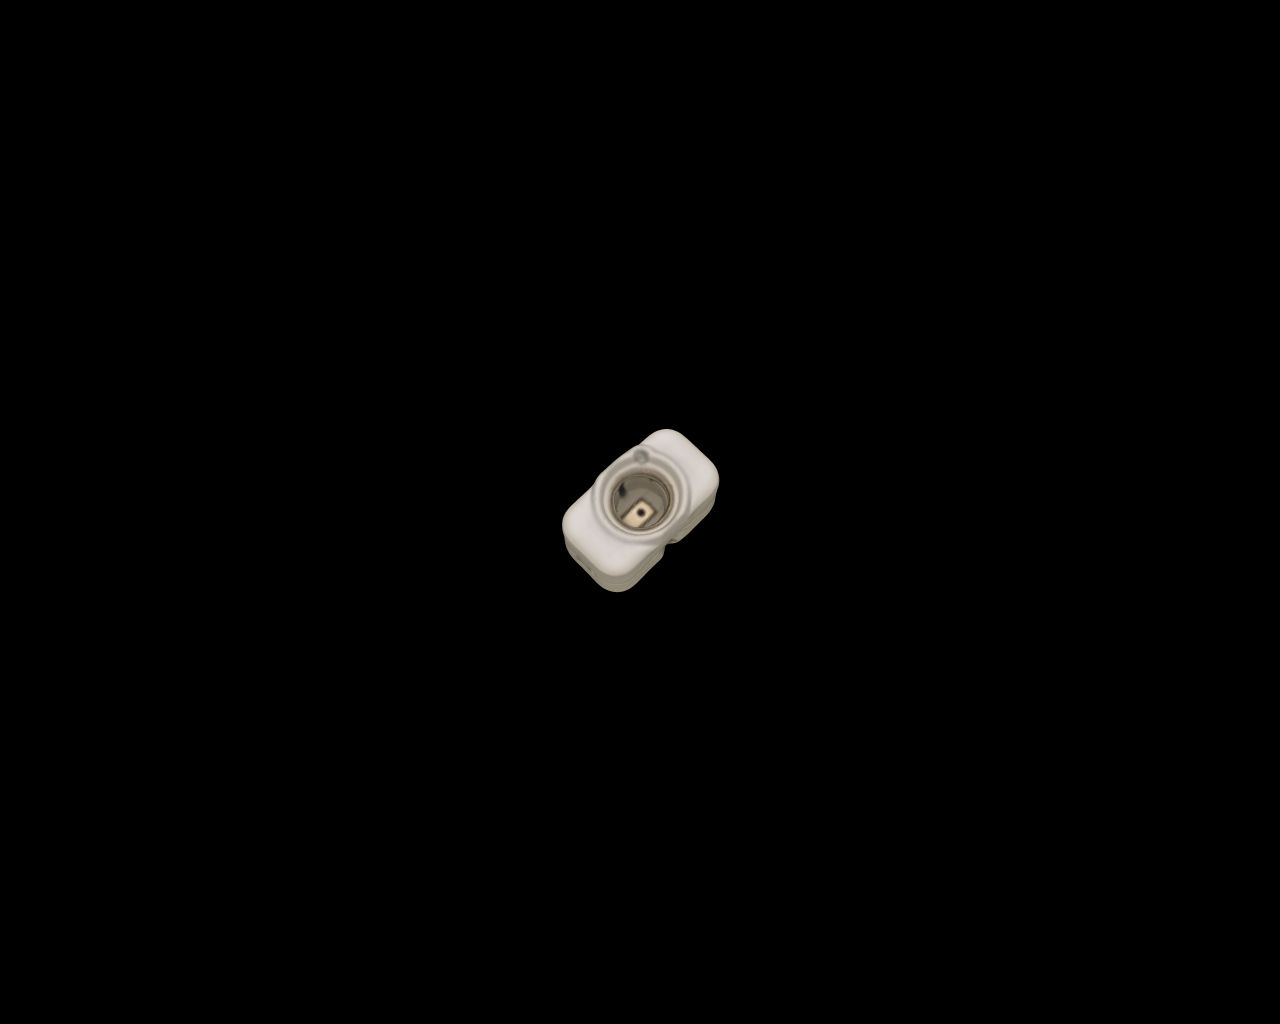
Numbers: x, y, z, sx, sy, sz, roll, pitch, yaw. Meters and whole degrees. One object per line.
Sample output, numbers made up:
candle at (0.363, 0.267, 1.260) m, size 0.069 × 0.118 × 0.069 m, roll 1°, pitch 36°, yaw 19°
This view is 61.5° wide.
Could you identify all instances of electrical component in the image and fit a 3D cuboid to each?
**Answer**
electrical component at (0.001, -0.003, 0.650) m, size 0.095 × 0.054 × 0.059 m, roll -43°, pitch -12°, yaw -11°
